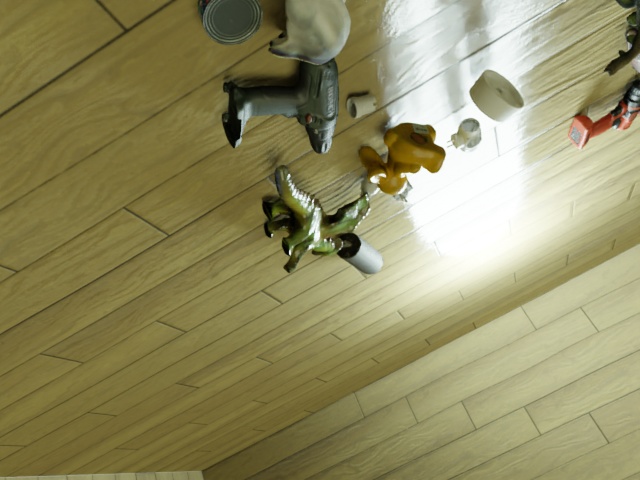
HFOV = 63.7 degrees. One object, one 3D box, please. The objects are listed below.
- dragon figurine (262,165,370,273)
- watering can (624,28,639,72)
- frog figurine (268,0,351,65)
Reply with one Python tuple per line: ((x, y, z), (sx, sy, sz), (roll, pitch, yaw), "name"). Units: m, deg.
((0.004, -0.059, 1.171), (0.244, 0.124, 0.401), (-22, 153, -20), "dragon figurine")
((0.801, -0.439, 1.127), (0.222, 0.106, 0.345), (-29, 151, 29), "watering can")
((-0.007, -0.333, 0.714), (0.140, 0.123, 0.156), (-42, 159, -48), "frog figurine")
